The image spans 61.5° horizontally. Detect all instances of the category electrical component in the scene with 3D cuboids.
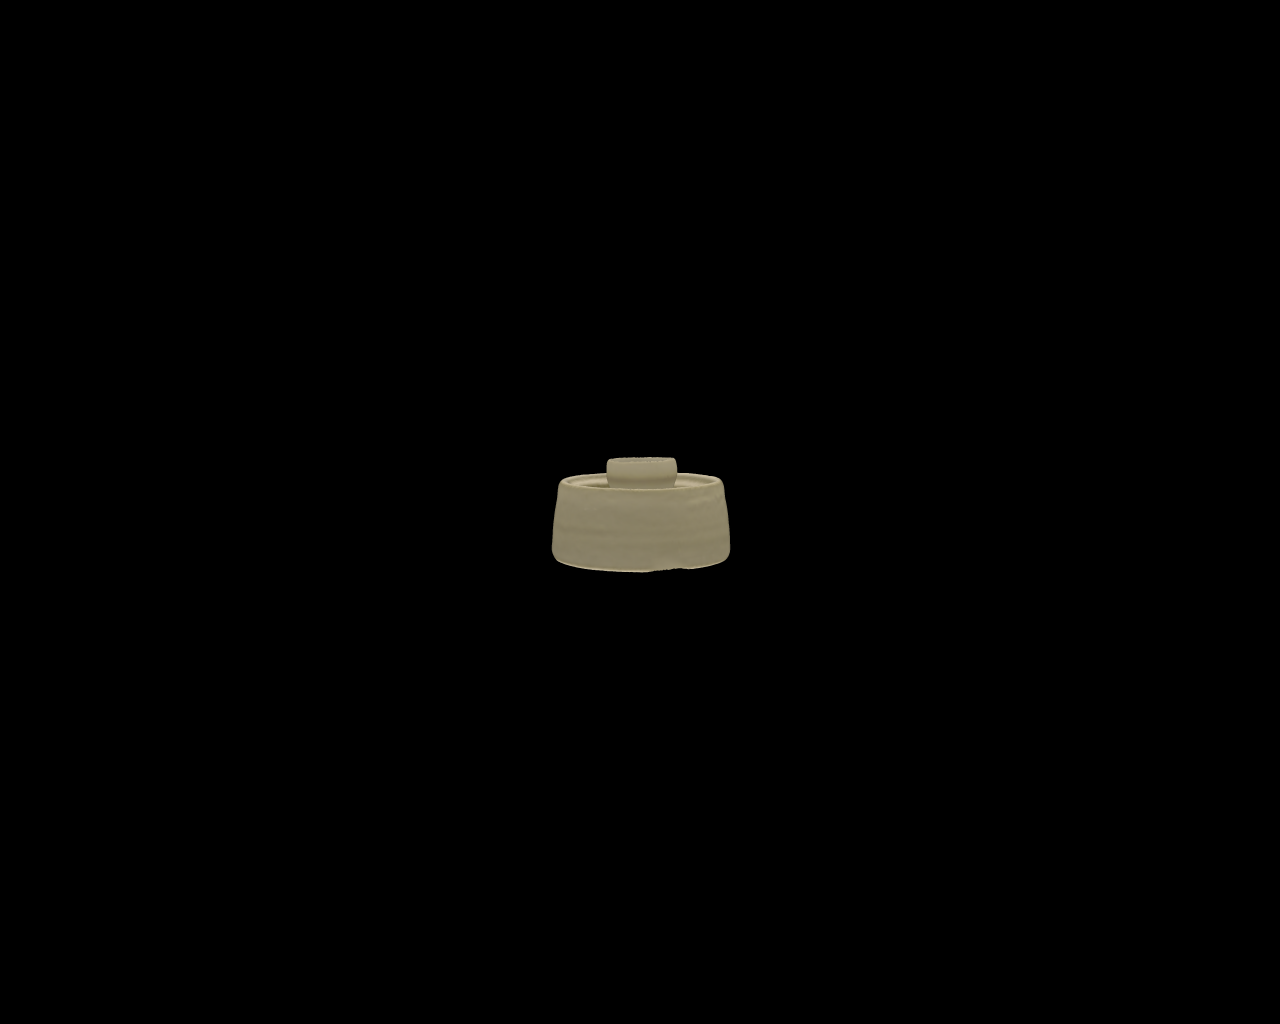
[{"bbox_3d":[0.001,-0.003,0.650,0.108,0.060,0.108,0,7,0],"label":"electrical component"}]
